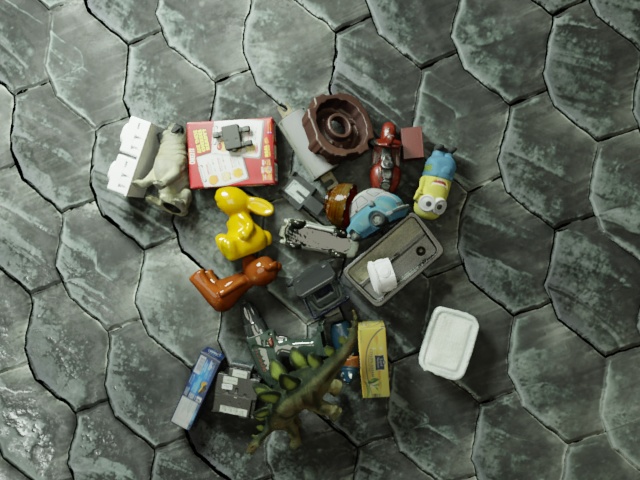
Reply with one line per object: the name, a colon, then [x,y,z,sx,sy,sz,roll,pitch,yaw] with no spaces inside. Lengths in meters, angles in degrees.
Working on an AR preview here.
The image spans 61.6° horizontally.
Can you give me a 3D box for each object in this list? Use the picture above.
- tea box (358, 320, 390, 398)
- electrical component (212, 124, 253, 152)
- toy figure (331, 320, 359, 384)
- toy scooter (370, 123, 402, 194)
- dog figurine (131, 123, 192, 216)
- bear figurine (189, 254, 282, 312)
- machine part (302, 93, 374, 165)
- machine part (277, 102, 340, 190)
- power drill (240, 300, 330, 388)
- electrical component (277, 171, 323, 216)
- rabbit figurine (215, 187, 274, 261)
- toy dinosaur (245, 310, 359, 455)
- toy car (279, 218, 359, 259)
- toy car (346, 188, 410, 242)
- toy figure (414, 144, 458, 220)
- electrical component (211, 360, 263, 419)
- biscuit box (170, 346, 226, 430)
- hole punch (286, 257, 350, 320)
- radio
tea box: [0.131,0.289,1.318,0.068,0.098,0.169,-3,90,4]
electrical component: [-0.210,-0.243,1.290,0.094,0.021,0.063,-9,89,5]
toy figure: [0.066,0.278,1.338,0.058,0.064,0.154,-14,91,2]
toy scooter: [0.160,-0.191,1.278,0.075,0.135,0.183,4,94,2]
dog figurine: [-0.357,-0.176,1.351,0.121,0.172,0.190,11,61,20]
bear figurine: [-0.200,0.084,1.326,0.196,0.120,0.132,-39,85,3]
machine part: [0.042,-0.267,1.286,0.179,0.056,0.179,7,71,-22]
machine part: [-0.027,-0.233,1.320,0.079,0.079,0.243,-33,88,5]
power drill: [-0.082,0.245,1.342,0.207,0.086,0.232,-12,93,1]
electrical component: [-0.040,-0.110,1.340,0.119,0.048,0.075,36,95,2]
rabbit figurine: [-0.191,-0.052,1.312,0.162,0.122,0.173,-21,98,-6]
toy dinosaur: [-0.037,0.353,1.277,0.198,0.105,0.471,37,104,-26]
toy car: [-0.003,-0.004,1.339,0.202,0.056,0.073,12,100,5]
toy car: [0.124,-0.067,1.262,0.162,0.109,0.103,-33,78,43]
toy figure: [0.282,-0.137,1.299,0.082,0.089,0.180,13,84,17]
electrical component: [-0.207,0.377,1.367,0.115,0.058,0.134,12,93,2]
biscuit box: [-0.310,0.377,1.373,0.059,0.063,0.202,25,93,4]
hole punch: [0.001,0.119,1.320,0.142,0.116,0.092,-33,117,3]
radio: [0.181,0.051,1.316,0.229,0.073,0.131,-41,88,6]
